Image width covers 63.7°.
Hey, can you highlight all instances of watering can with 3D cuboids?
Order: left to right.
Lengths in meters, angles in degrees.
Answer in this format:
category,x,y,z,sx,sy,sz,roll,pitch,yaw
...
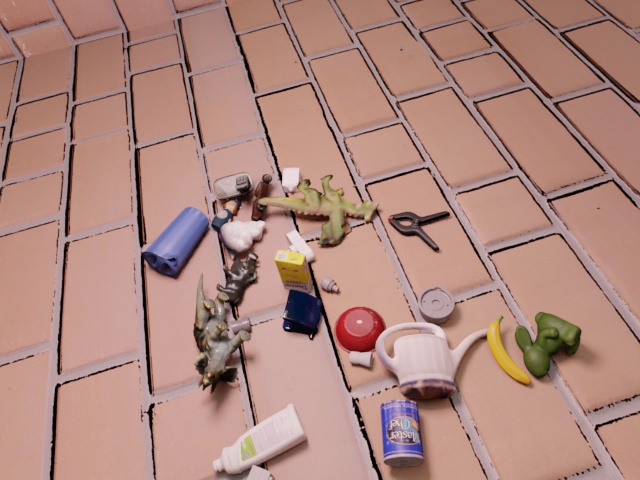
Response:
category,x,y,z,sx,sy,sz,roll,pitch,yaw
watering can,0.332,0.335,1.449,0.348,0.101,0.230,1,53,-3

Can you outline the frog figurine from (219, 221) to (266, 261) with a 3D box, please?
category,x,y,z,sx,sy,sz,roll,pitch,yaw
frog figurine,-0.265,-0.023,1.800,0.159,0.120,0.140,-32,35,-2

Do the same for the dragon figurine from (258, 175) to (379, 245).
category,x,y,z,sx,sy,sz,roll,pitch,yaw
dragon figurine,0.006,-0.092,1.819,0.411,0.119,0.248,-15,61,-8
